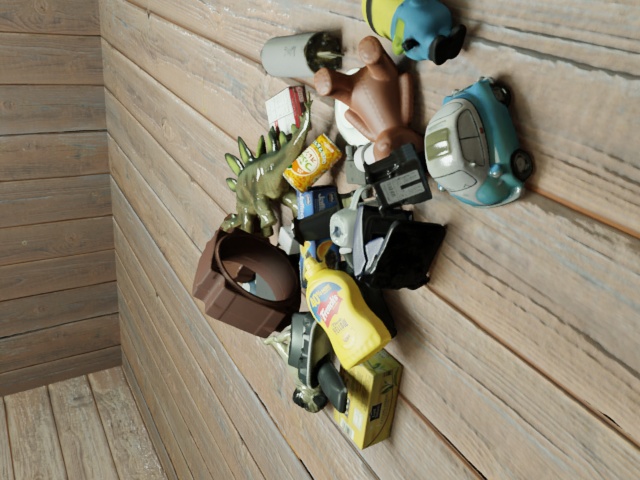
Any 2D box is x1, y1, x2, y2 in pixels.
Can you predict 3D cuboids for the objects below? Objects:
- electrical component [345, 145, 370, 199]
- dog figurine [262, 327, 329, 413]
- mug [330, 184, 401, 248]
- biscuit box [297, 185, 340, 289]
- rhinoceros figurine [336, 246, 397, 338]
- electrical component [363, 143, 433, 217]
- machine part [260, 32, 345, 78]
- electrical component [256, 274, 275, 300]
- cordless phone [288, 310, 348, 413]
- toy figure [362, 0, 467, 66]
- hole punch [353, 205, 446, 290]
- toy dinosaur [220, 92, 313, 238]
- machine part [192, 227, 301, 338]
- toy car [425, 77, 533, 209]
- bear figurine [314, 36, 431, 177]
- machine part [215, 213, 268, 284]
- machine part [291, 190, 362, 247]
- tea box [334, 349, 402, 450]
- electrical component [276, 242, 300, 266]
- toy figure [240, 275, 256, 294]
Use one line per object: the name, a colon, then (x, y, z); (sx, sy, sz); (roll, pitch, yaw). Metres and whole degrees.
electrical component: (0.066, -0.117, 0.926); (0.063, 0.021, 0.094); (12, 112, 58)
dog figurine: (-0.012, 0.261, 1.118); (0.190, 0.121, 0.172); (61, 152, 4)
mug: (0.072, -0.033, 0.860); (0.081, 0.107, 0.109); (33, 128, 49)
biscuit box: (-0.002, -0.003, 1.035); (0.059, 0.063, 0.202); (14, 111, 55)
rhinoceros figurine: (0.073, 0.086, 0.927); (0.112, 0.073, 0.190); (-32, 72, 58)
electrical component: (0.125, -0.088, 0.729); (0.048, 0.119, 0.074); (-95, -16, -53)
machine part: (-0.039, -0.335, 0.981); (0.243, 0.079, 0.079); (27, 121, 54)
electrical component: (-0.102, 0.123, 1.244); (0.115, 0.058, 0.134); (33, 127, 48)
cordless phone: (0.010, 0.207, 0.948); (0.184, 0.089, 0.146); (-142, 56, -67)
toy figure: (0.119, -0.298, 0.731); (0.180, 0.082, 0.089); (56, 140, 30)
hole punch: (0.106, 0.009, 0.801); (0.092, 0.142, 0.115); (40, 118, 45)
toy dinosaur: (-0.114, -0.123, 1.110); (0.471, 0.105, 0.198); (-31, 81, 51)
machine part: (-0.137, 0.078, 1.057); (0.087, 0.201, 0.201); (-51, 23, 31)
toy car: (0.182, -0.115, 0.660); (0.109, 0.103, 0.161); (-9, 93, 58)
bear figurine: (0.088, -0.168, 0.777); (0.120, 0.132, 0.196); (-25, 69, 30)
machine part: (-0.205, 0.019, 1.332); (0.179, 0.056, 0.179); (-12, 73, 44)
machine part: (0.016, -0.035, 0.958); (0.139, 0.039, 0.084); (-22, 82, 13)
tea box: (0.083, 0.276, 0.972); (0.098, 0.068, 0.169); (38, 129, 47)
electrical component: (-0.063, 0.043, 1.166); (0.078, 0.045, 0.102); (29, 123, 55)
toy figure: (-0.176, 0.103, 1.365); (0.064, 0.057, 0.155); (-40, 55, 13)
